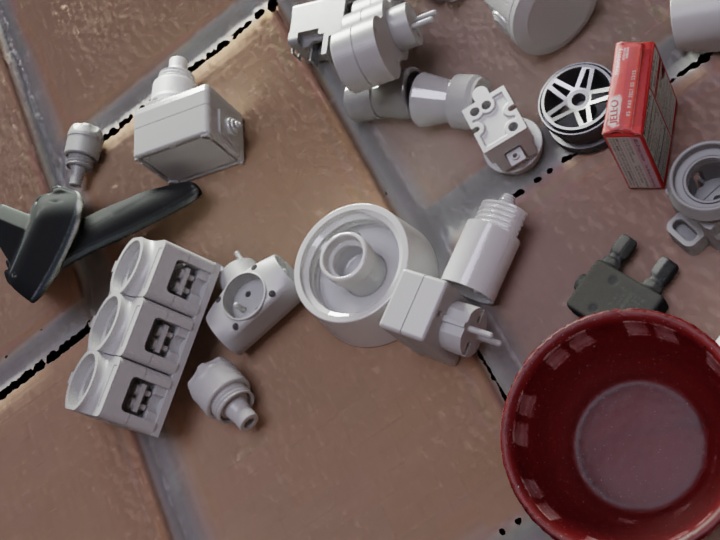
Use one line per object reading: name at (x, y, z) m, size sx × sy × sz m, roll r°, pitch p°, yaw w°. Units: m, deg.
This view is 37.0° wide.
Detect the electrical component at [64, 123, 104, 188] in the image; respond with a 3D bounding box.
electrical component at (-0.271, -0.110, 1.046) m, size 0.035 × 0.035 × 0.061 m, roll -1°, pitch 71°, yaw 28°

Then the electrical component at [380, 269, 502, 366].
electrical component at (0.067, 0.040, 0.782) m, size 0.077 × 0.066 × 0.047 m, roll 18°, pitch 78°, yaw 33°

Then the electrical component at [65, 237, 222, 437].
electrical component at (-0.185, 0.054, 0.892) m, size 0.089 × 0.062 × 0.150 m, roll -3°, pitch 65°, yaw 58°

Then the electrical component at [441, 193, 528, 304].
electrical component at (0.096, -0.020, 0.806) m, size 0.043 × 0.043 × 0.081 m, roll 19°, pitch 79°, yaw 33°

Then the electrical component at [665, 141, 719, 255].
electrical component at (0.243, -0.053, 0.734) m, size 0.078 × 0.057 × 0.058 m, roll -43°, pitch 56°, yaw 5°

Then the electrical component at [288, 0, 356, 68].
electrical component at (-0.028, -0.214, 0.957) m, size 0.064 × 0.042 × 0.081 m, roll -4°, pitch 67°, yaw 29°

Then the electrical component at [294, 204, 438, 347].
electrical component at (0.000, 0.000, 0.838) m, size 0.108 × 0.060 × 0.108 m, roll -11°, pitch 65°, yaw 24°

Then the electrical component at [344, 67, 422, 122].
electrical component at (0.020, -0.144, 0.903) m, size 0.065 × 0.044 × 0.044 m, roll -2°, pitch 68°, yaw 33°

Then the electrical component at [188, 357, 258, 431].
electrical component at (-0.106, 0.103, 0.861) m, size 0.043 × 0.043 × 0.062 m, roll -49°, pitch 57°, yaw 2°

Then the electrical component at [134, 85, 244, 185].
electrical component at (-0.149, -0.125, 0.970) m, size 0.096 × 0.062 × 0.061 m, roll -16°, pitch 63°, yaw 22°

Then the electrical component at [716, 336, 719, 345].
electrical component at (0.258, 0.038, 0.697) m, size 0.044 × 0.044 × 0.065 m, roll 22°, pitch 76°, yaw 33°

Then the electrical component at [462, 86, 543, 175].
electrical component at (0.112, -0.103, 0.826) m, size 0.048 × 0.055 × 0.066 m, roll -31°, pitch 58°, yaw 14°

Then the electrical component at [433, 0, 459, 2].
electrical component at (0.067, -0.264, 0.918) m, size 0.078 × 0.058 × 0.057 m, roll -46°, pitch 55°, yaw -11°

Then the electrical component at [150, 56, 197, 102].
electrical component at (-0.174, -0.172, 1.016) m, size 0.043 × 0.043 × 0.062 m, roll -10°, pitch 63°, yaw 24°

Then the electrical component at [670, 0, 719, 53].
electrical component at (0.272, -0.205, 0.791) m, size 0.077 × 0.044 × 0.079 m, roll -5°, pitch 67°, yaw 26°

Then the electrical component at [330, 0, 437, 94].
electrical component at (0.028, -0.196, 0.881) m, size 0.074 × 0.052 × 0.138 m, roll -17°, pitch 25°, yaw 21°

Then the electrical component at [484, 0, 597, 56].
electrical component at (0.142, -0.214, 0.844) m, size 0.080 × 0.080 × 0.051 m, roll -43°, pitch 50°, yaw 6°

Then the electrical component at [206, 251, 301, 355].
electrical component at (-0.093, 0.017, 0.890) m, size 0.077 × 0.044 × 0.079 m, roll -42°, pitch 55°, yaw 7°

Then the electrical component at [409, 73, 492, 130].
electrical component at (0.074, -0.136, 0.867) m, size 0.055 × 0.045 × 0.045 m, roll 8°, pitch 73°, yaw 30°
